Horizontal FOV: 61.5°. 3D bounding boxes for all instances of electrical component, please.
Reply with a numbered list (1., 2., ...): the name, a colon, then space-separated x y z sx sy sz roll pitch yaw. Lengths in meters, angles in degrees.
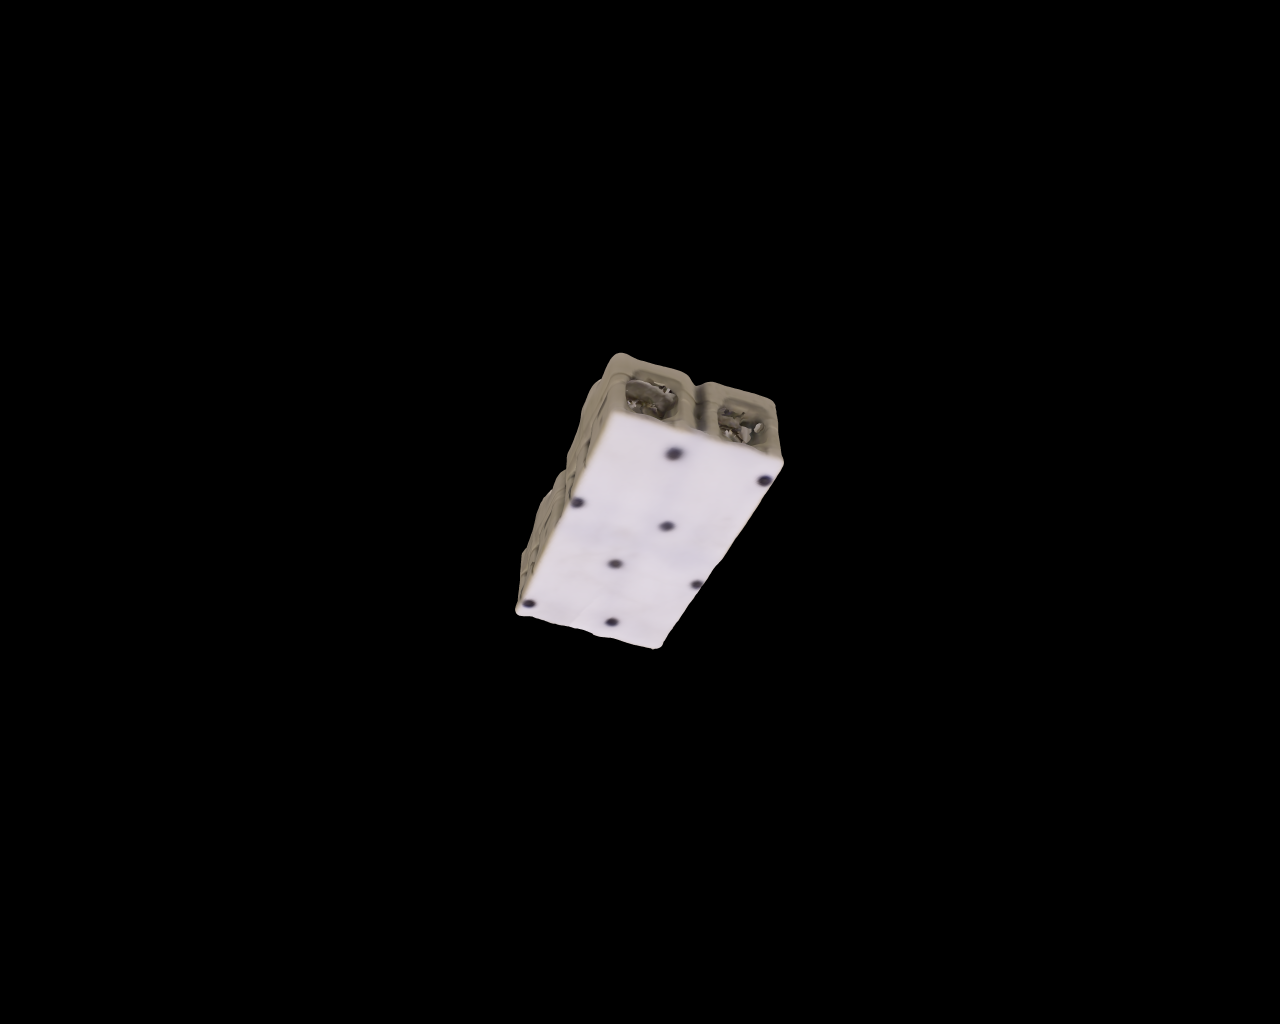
1. electrical component: 0.001 -0.003 0.650 0.105 0.060 0.186 15 -46 -15
